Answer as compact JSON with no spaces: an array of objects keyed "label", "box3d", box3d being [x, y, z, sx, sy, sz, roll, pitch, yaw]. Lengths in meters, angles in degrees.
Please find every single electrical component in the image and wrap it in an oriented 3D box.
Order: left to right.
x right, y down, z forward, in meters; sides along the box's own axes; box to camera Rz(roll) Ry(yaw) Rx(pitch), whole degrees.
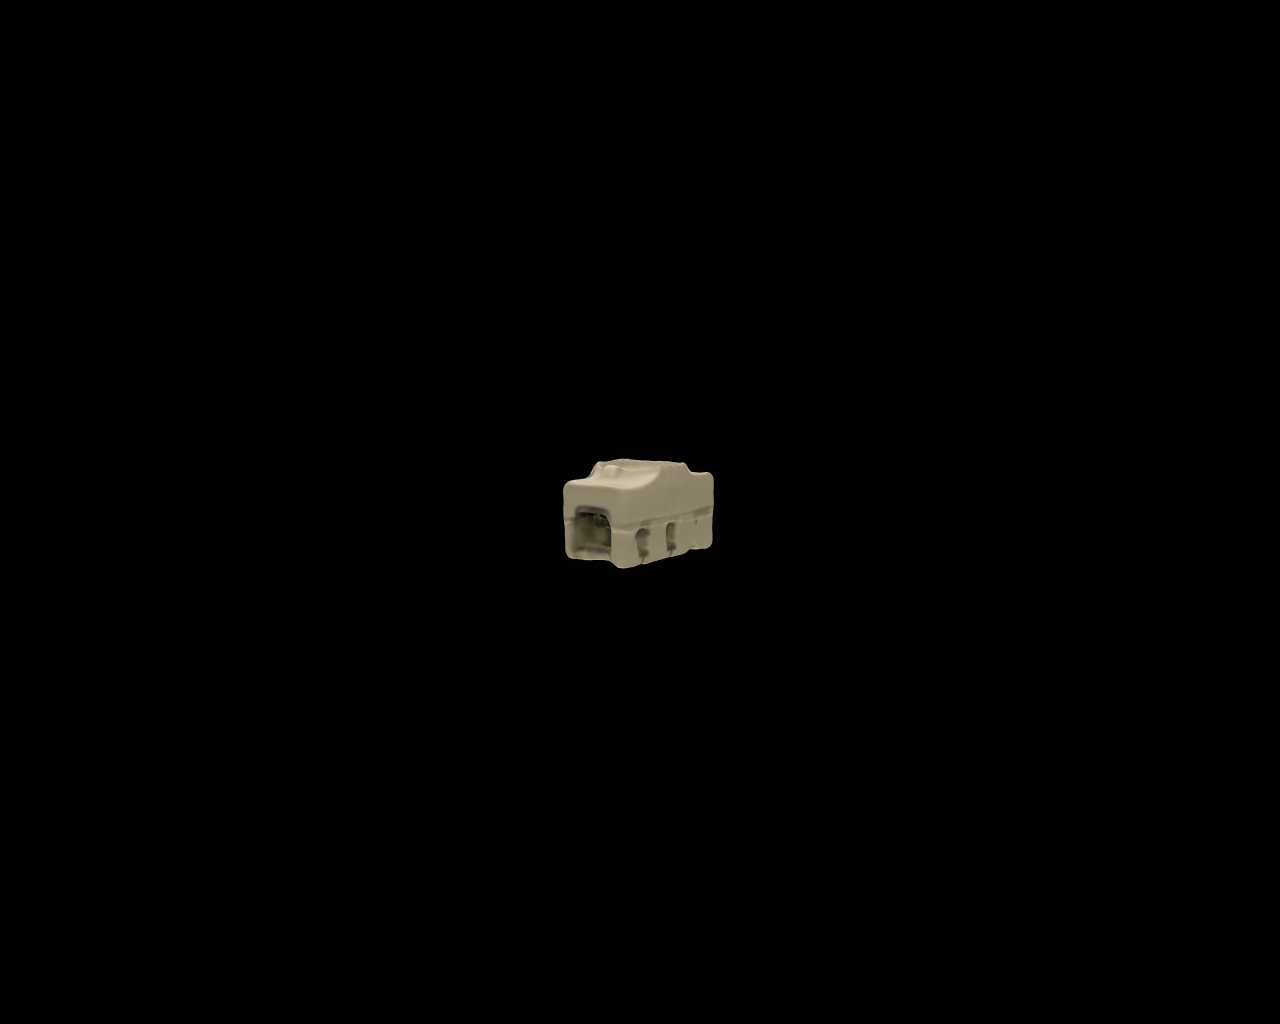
[{"label":"electrical component","box3d":[0.001,-0.003,0.650,0.050,0.055,0.090,7,12,39]}]
